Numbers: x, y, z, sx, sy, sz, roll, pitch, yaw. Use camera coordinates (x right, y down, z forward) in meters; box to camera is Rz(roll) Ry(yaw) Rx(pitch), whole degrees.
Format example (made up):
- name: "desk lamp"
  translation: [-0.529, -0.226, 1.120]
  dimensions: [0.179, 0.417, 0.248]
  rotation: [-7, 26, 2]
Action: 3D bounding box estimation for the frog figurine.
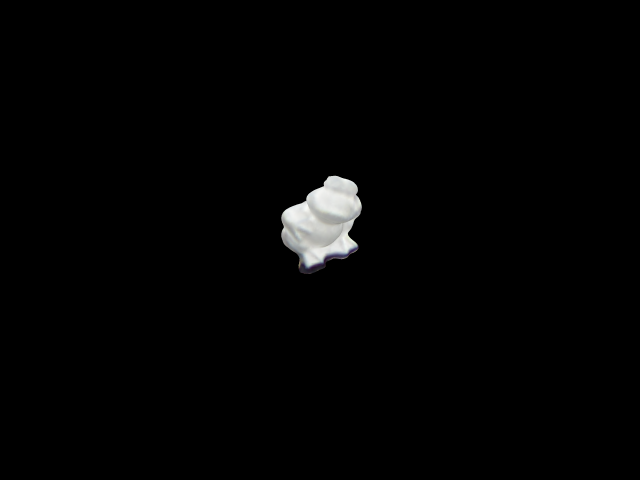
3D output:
- name: "frog figurine"
  translation: [0.003, -0.043, 0.850]
  dimensions: [0.137, 0.156, 0.125]
  rotation: [-8, 37, -11]
